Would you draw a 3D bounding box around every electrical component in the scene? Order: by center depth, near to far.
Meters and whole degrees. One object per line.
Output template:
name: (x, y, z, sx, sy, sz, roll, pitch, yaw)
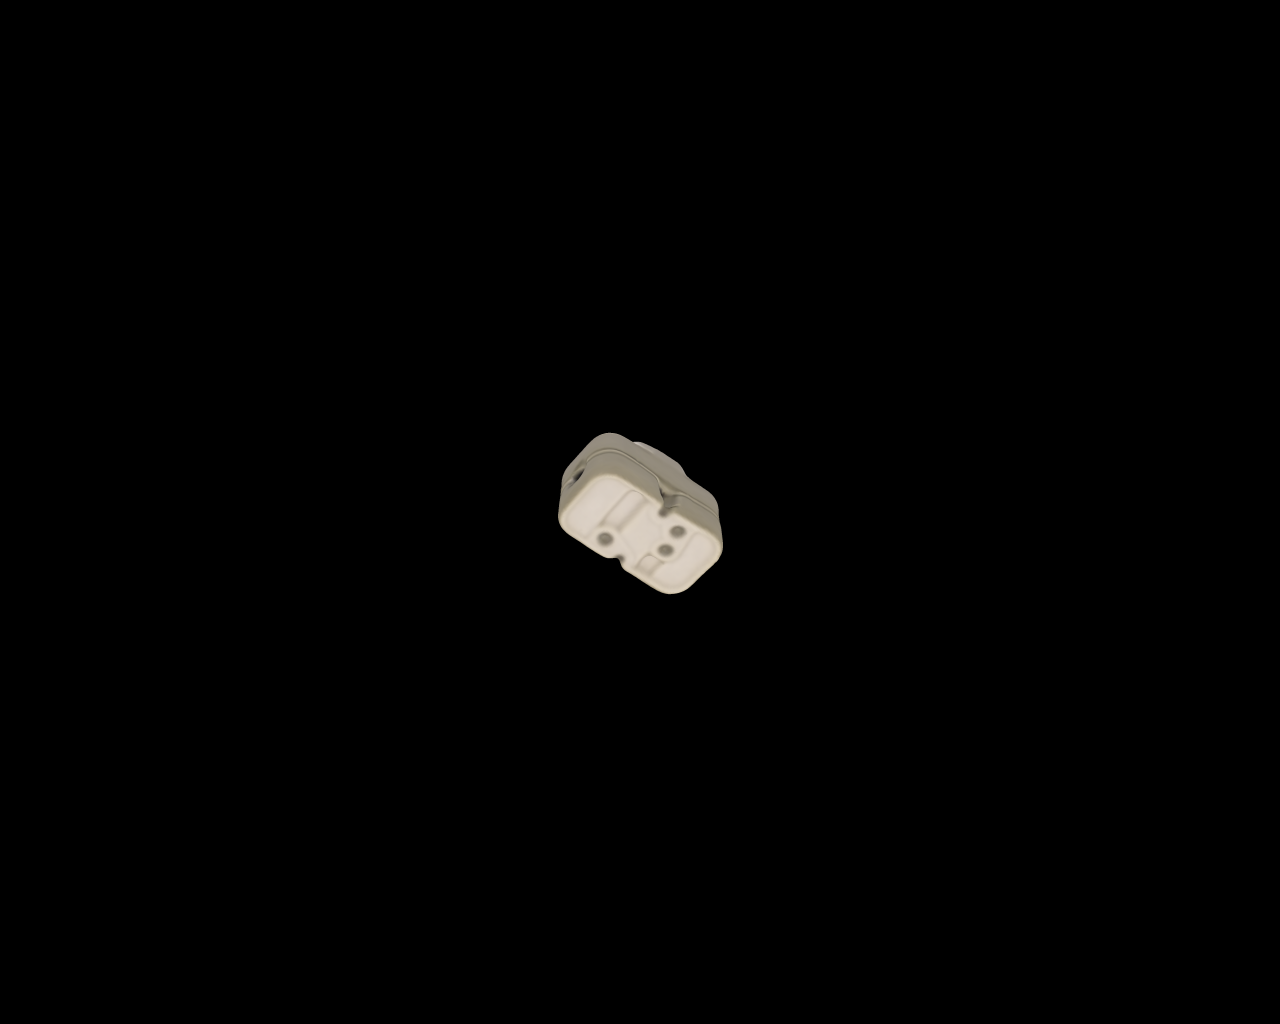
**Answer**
electrical component: (0.001, -0.003, 0.650, 0.095, 0.053, 0.059, 33, 29, -21)
